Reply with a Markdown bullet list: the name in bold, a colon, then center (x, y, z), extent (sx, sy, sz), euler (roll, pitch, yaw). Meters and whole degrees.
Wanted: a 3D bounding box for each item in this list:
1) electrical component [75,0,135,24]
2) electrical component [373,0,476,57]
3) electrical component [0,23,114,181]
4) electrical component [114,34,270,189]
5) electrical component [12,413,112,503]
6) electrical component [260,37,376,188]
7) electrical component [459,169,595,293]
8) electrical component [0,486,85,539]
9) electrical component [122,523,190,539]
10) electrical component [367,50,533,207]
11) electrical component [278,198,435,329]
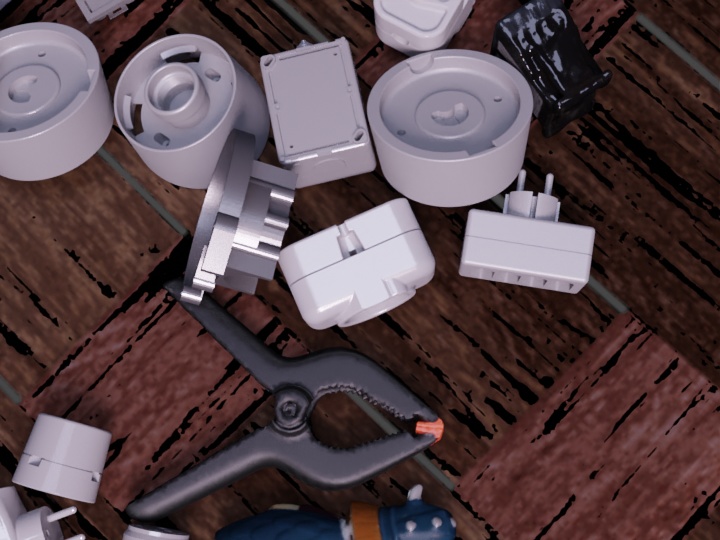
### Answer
- **electrical component**: center (-0.190, -0.213, 0.764), extent (0.042, 0.064, 0.081), euler (-31, 79, -2)
- **electrical component**: center (0.052, -0.198, 0.751), extent (0.054, 0.059, 0.095), euler (29, 83, 7)
- **electrical component**: center (-0.224, -0.111, 0.744), extent (0.108, 0.060, 0.108), euler (-4, 57, 6)
- **electrical component**: center (-0.119, -0.113, 0.755), extent (0.099, 0.064, 0.099), euler (-4, 71, 13)
- **electrical component**: center (-0.195, 0.123, 0.710), extent (0.055, 0.055, 0.047), euler (14, 77, 5)
- **electrical component**: center (-0.029, -0.112, 0.743), extent (0.062, 0.061, 0.096), euler (-13, 73, 3)
- **electrical component**: center (0.114, -0.030, 0.725), extent (0.083, 0.047, 0.075), euler (9, 80, 4)
- **electrical component**: center (-0.220, 0.179, 0.706), extent (0.079, 0.044, 0.077), euler (-20, 79, -1)
- **electrical component**: center (-0.136, 0.196, 0.698), extent (0.045, 0.045, 0.055), euler (10, 80, 5)
- **electrical component**: center (0.061, -0.090, 0.722), extent (0.108, 0.060, 0.108), euler (-3, 50, 4)
- **electrical component**: center (0.000, 0.000, 0.722), extent (0.095, 0.053, 0.059), euler (-24, 80, -1)
